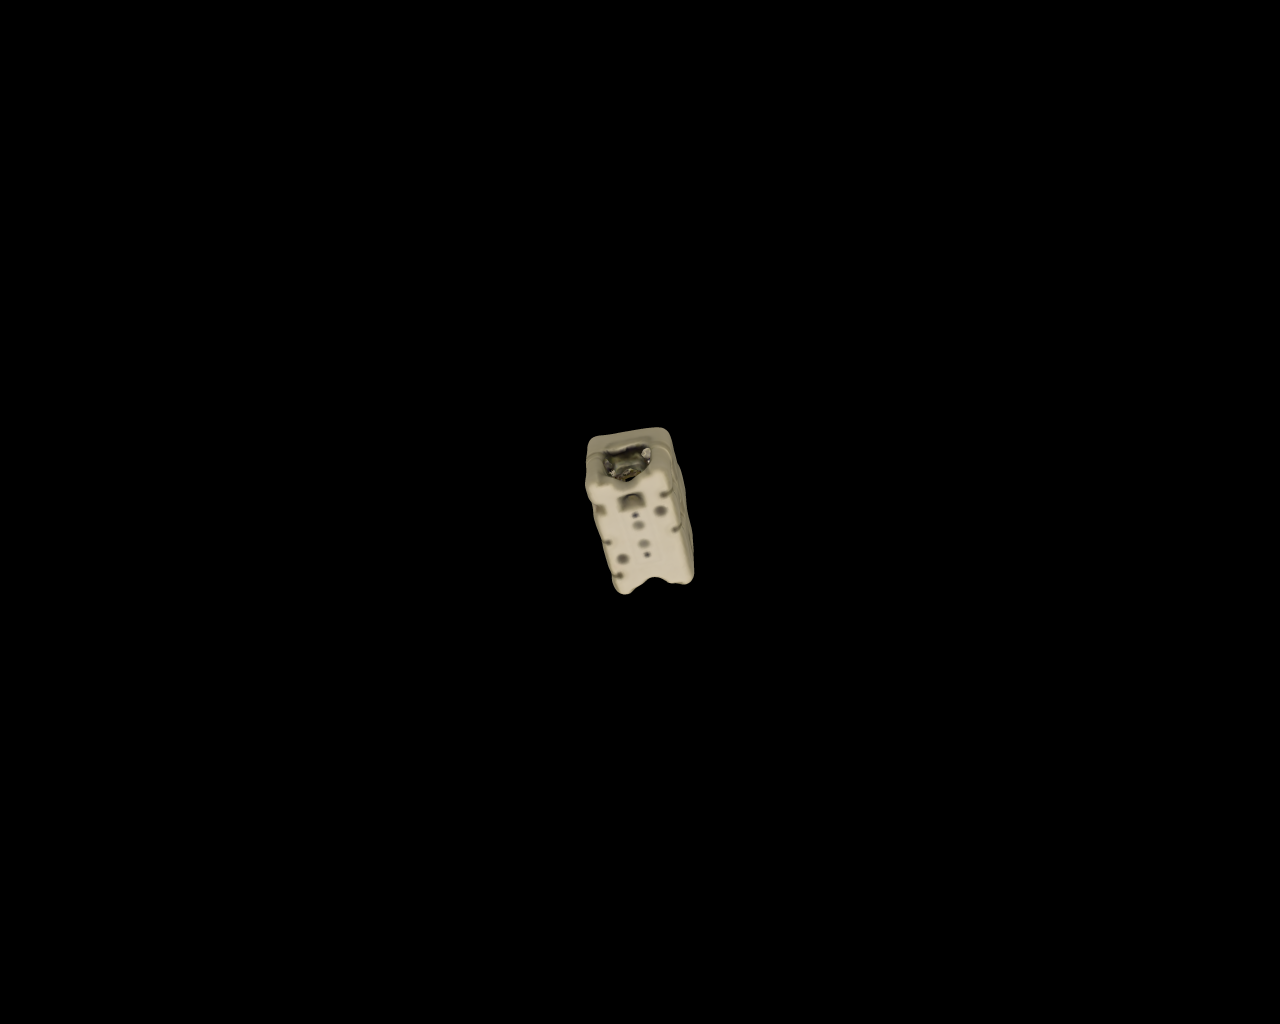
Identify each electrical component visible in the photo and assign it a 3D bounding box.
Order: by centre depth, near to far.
[{"bbox_3d":[0.001,-0.003,0.650,0.050,0.089,0.056,-9,36,7],"label":"electrical component"}]
